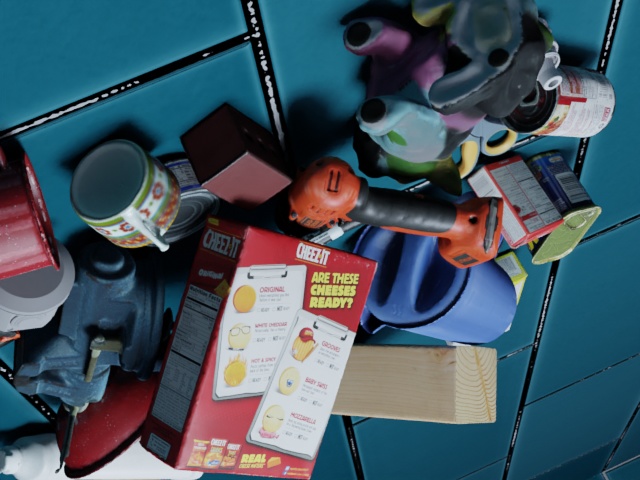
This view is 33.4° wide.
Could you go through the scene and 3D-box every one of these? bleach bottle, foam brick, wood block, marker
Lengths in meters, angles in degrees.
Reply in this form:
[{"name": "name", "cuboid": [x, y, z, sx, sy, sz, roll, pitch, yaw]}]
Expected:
[{"name": "bleach bottle", "cuboid": [-0.260, 0.254, 1.255, 0.103, 0.068, 0.250, -7, 170, 43]}, {"name": "foam brick", "cuboid": [-0.068, -0.066, 0.886, 0.051, 0.053, 0.078, -34, 152, 16]}, {"name": "wood block", "cuboid": [0.106, 0.174, 1.315, 0.207, 0.091, 0.090, -4, 171, 41]}, {"name": "marker", "cuboid": [-0.007, 0.001, 1.096, 0.121, 0.020, 0.020, -29, 153, 4]}]

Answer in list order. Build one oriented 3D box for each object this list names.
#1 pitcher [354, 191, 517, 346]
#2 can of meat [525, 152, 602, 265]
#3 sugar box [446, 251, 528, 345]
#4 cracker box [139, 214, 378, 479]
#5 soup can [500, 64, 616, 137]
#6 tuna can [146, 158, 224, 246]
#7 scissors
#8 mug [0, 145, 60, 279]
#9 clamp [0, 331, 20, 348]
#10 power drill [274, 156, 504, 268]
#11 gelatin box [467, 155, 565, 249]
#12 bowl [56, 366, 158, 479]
[{"name": "pitcher", "cuboid": [0.147, 0.043, 1.199, 0.149, 0.145, 0.242, -10, 164, 24]}, {"name": "can of meat", "cuboid": [0.253, -0.036, 1.183, 0.057, 0.084, 0.102, -13, 151, -23]}, {"name": "sugar box", "cuboid": [0.213, 0.085, 1.410, 0.093, 0.048, 0.176, -21, 156, -10]}, {"name": "cracker box", "cuboid": [-0.054, 0.099, 0.951, 0.163, 0.072, 0.214, 16, 91, -44]}, {"name": "soup can", "cuboid": [0.223, -0.132, 1.002, 0.102, 0.068, 0.069, -2, 145, -43]}, {"name": "tuna can", "cuboid": [-0.126, -0.031, 0.911, 0.086, 0.034, 0.086, -24, 158, -11]}, {"name": "scissors", "cuboid": [0.161, -0.124, 1.024, 0.096, 0.016, 0.202, -19, 152, -17]}, {"name": "mug", "cuboid": [-0.248, -0.021, 0.786, 0.081, 0.093, 0.117, -16, 121, -9]}, {"name": "clamp", "cuboid": [-0.367, 0.092, 0.924, 0.209, 0.036, 0.165, -15, 152, -24]}, {"name": "power drill", "cuboid": [0.056, -0.019, 0.957, 0.187, 0.057, 0.185, 10, 171, -10]}, {"name": "gelatin box", "cuboid": [0.203, -0.040, 1.109, 0.073, 0.089, 0.030, -19, 164, -47]}, {"name": "bowl", "cuboid": [-0.223, 0.172, 1.120, 0.162, 0.162, 0.055, -35, 108, 16]}]
